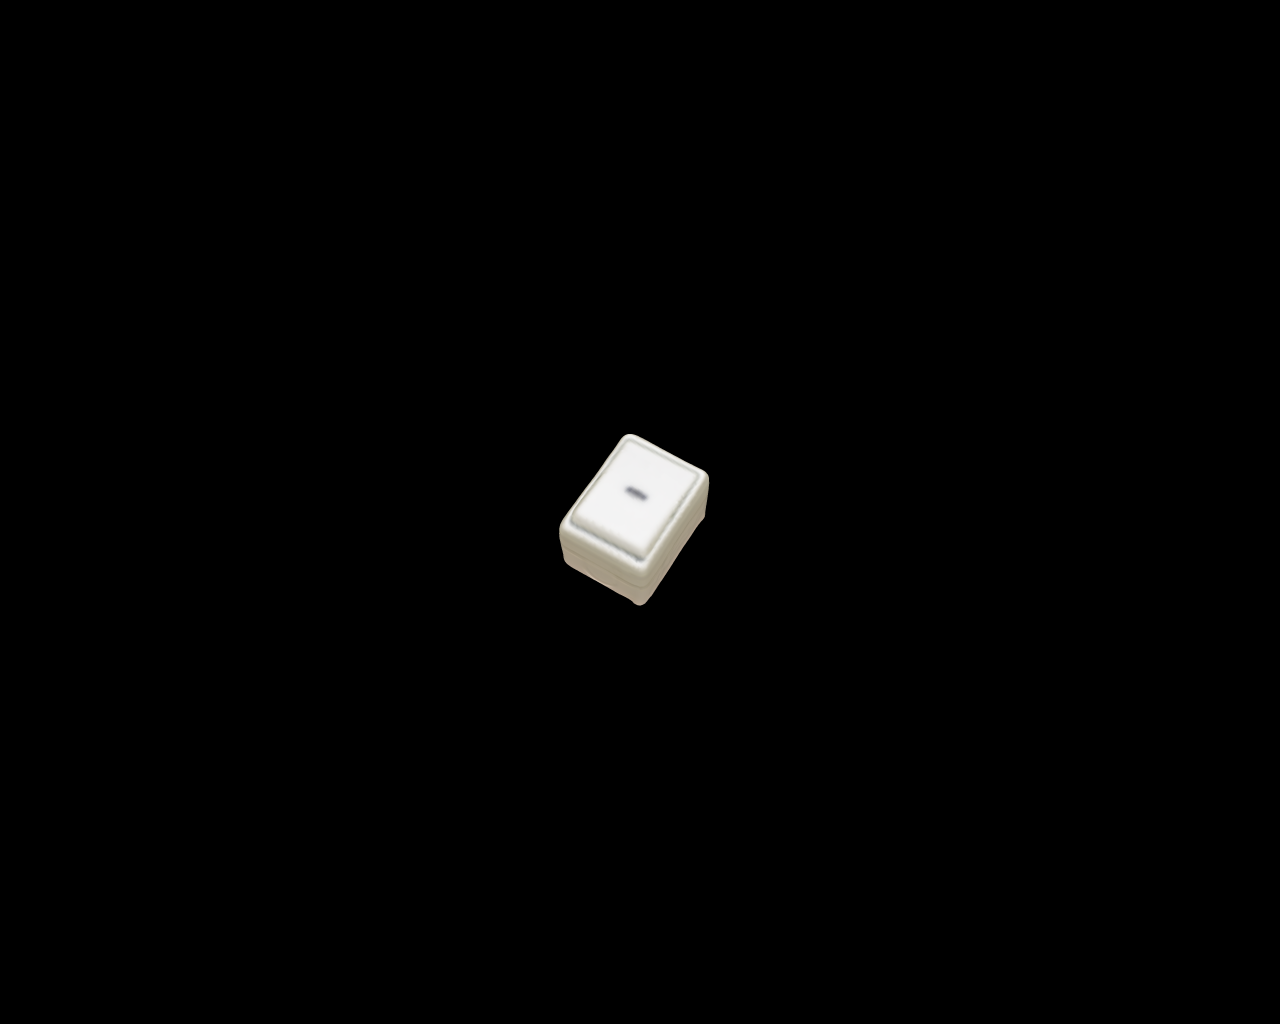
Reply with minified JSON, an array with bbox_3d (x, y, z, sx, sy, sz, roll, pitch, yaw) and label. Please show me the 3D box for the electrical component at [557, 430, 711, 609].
[{"bbox_3d":[0.001,-0.003,0.650,0.062,0.096,0.061,29,-24,14],"label":"electrical component"}]
